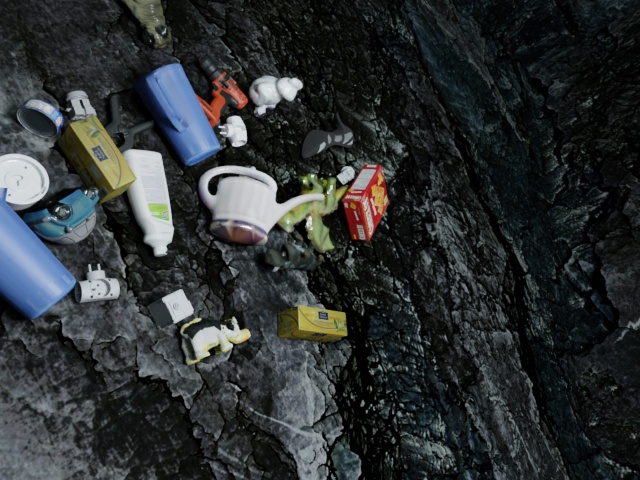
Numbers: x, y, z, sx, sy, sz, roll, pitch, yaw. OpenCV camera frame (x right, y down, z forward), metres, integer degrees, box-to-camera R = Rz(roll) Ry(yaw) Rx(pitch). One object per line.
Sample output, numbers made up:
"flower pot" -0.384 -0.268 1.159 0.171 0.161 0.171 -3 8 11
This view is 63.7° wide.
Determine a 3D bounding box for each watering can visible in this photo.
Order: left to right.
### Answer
"watering can" -0.159 -0.085 1.379 0.347 0.102 0.229 13 61 -12

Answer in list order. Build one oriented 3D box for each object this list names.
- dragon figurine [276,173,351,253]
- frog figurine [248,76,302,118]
"dragon figurine" 0.005 -0.080 1.592 0.410 0.122 0.244 6 84 -47
"frog figurine" -0.140 -0.465 1.582 0.139 0.157 0.123 -23 86 -46
